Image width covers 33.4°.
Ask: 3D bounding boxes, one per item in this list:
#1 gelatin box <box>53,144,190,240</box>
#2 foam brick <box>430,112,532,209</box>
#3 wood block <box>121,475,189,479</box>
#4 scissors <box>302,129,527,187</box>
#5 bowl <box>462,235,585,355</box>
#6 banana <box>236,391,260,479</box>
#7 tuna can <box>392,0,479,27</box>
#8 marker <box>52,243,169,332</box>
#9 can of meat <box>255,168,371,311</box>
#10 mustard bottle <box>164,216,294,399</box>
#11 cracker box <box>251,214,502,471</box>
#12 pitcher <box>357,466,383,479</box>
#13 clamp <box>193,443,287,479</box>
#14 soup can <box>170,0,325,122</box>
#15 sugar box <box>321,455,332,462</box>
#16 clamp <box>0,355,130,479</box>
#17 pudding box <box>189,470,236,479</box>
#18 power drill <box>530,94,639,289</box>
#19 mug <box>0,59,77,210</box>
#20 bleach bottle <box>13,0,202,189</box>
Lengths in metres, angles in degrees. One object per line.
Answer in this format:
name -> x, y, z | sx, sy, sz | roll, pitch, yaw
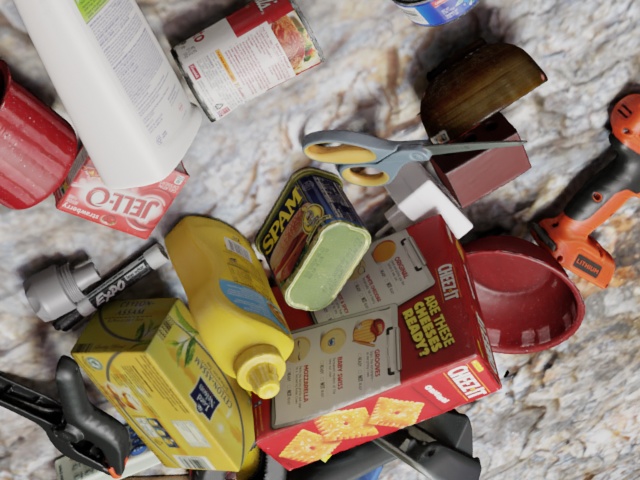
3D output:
gelatin box -> -0.165, -0.046, 0.888 | 0.089, 0.030, 0.073 | 22, 115, -35
foam brick -> 0.145, -0.077, 0.983 | 0.078, 0.053, 0.051 | -31, 132, 1
wood block -> -0.177, 0.312, 1.127 | 0.205, 0.090, 0.091 | 4, 123, -26
scissors -> 0.083, -0.068, 0.911 | 0.202, 0.016, 0.096 | 6, 159, 22
bowl -> 0.184, 0.046, 1.068 | 0.162, 0.055, 0.162 | 9, 139, 8
banana -> -0.074, 0.160, 1.062 | 0.069, 0.037, 0.198 | -14, 110, 3
tuna can -> 0.094, -0.210, 0.833 | 0.086, 0.086, 0.033 | -42, 133, 12
marker -> -0.189, 0.045, 0.956 | 0.121, 0.020, 0.020 | -35, 132, 5
can of meat -> -0.006, 0.001, 0.958 | 0.057, 0.084, 0.102 | 15, 119, -32
mustard bottle -> -0.070, 0.062, 0.905 | 0.058, 0.192, 0.096 | -44, 130, 14
cracker box -> 0.041, 0.093, 0.965 | 0.214, 0.164, 0.072 | -24, 136, 17
pitcher -> 0.020, 0.364, 1.151 | 0.144, 0.243, 0.149 | 2, 132, -27
clamp -> -0.085, 0.263, 1.057 | 0.164, 0.036, 0.210 | 28, 102, -28
soup can -> -0.056, -0.144, 0.832 | 0.102, 0.068, 0.068 | -29, 132, 1
sugar box -> 0.037, 0.129, 1.071 | 0.176, 0.048, 0.093 | -45, 134, -14
clamp -> -0.224, 0.162, 0.979 | 0.120, 0.039, 0.171 | -14, 134, 39
pudding box -> -0.081, 0.221, 1.129 | 0.113, 0.039, 0.090 | -8, 128, -18
power drill -> 0.319, -0.042, 1.086 | 0.184, 0.057, 0.188 | 25, 110, -32
mug -> -0.247, -0.073, 0.801 | 0.117, 0.093, 0.081 | -14, 145, 29
bleach bottle -> -0.168, -0.163, 0.761 | 0.068, 0.102, 0.251 | -7, 127, 21
